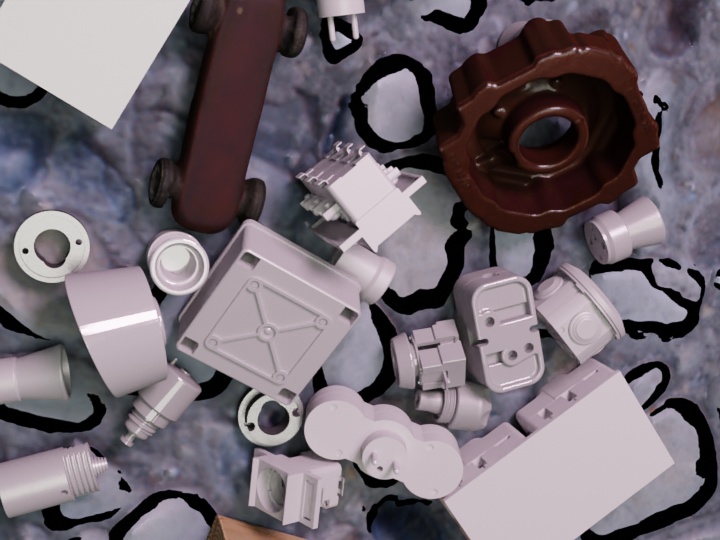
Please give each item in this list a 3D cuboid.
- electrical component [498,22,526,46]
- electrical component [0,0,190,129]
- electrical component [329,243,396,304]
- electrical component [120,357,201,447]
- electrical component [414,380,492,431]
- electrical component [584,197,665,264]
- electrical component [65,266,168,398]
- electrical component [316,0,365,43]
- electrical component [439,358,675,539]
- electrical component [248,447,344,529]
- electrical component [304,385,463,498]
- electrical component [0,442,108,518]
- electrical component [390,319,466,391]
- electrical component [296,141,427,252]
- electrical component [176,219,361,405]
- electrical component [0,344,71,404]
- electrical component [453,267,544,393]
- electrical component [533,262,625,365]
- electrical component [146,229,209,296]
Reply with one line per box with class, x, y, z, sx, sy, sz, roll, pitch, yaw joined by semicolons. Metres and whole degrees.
electrical component;0.143;-0.181;0.876;0.045;0.055;0.045;-3;101;-14
electrical component;-0.180;-0.211;0.782;0.105;0.060;0.186;31;92;-18
electrical component;0.000;0.000;0.882;0.046;0.040;0.040;33;91;-13
electrical component;-0.162;0.107;0.859;0.040;0.040;0.078;41;89;-18
electrical component;0.078;0.115;0.922;0.062;0.043;0.043;9;98;-15
electrical component;0.229;-0.034;0.933;0.055;0.045;0.045;-22;105;-9
electrical component;-0.183;0.045;0.812;0.064;0.099;0.099;-14;104;-18
electrical component;-0.016;-0.217;0.832;0.077;0.044;0.079;-10;103;-13
electrical component;0.166;0.175;0.948;0.186;0.060;0.105;-35;107;-6
electrical component;-0.052;0.176;0.885;0.064;0.081;0.042;-4;105;-44
electrical component;0.020;0.147;0.883;0.138;0.073;0.052;23;102;-6
electrical component;-0.240;0.163;0.847;0.081;0.043;0.043;-14;104;-12
electrical component;0.056;0.074;0.903;0.055;0.066;0.048;-9;138;-5
electrical component;-0.005;-0.059;0.826;0.079;0.121;0.063;-41;105;-5
electrical component;-0.071;0.034;0.843;0.109;0.056;0.108;30;114;-18
electrical component;-0.260;0.083;0.829;0.065;0.044;0.044;-8;103;-8
electrical component;0.115;0.048;0.911;0.054;0.059;0.095;-14;104;-12
electrical component;0.184;0.037;0.917;0.051;0.080;0.080;-39;108;1
electrical component;-0.142;-0.007;0.834;0.045;0.055;0.045;-3;101;-14
